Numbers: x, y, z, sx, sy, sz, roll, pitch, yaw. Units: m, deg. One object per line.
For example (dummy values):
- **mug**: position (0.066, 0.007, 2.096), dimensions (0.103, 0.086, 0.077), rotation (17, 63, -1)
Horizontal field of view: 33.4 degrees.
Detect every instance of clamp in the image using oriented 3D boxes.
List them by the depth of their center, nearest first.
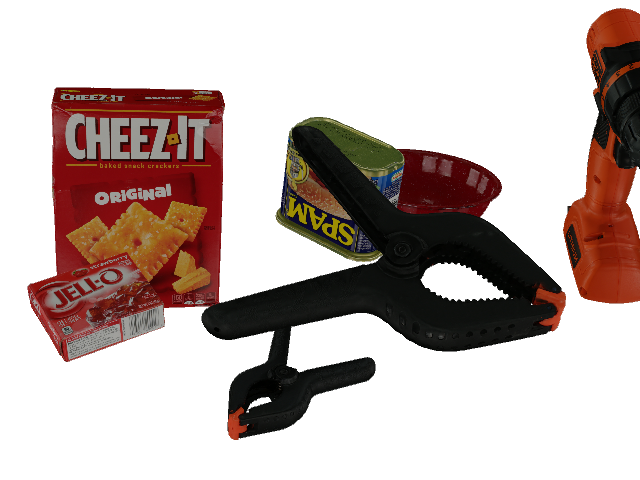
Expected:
- **clamp**: position (0.041, 0.022, 0.654), dimensions (0.210, 0.164, 0.036), rotation (22, -29, 16)
- **clamp**: position (-0.041, 0.137, 1.068), dimensions (0.120, 0.039, 0.171), rotation (24, 35, 38)

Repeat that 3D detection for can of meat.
- **can of meat**: position (0.016, -0.044, 0.872), dimensions (0.102, 0.084, 0.057), rotation (27, 37, 28)

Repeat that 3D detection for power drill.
- **power drill**: position (0.218, -0.049, 0.760), dimensions (0.057, 0.188, 0.184), rotation (3, 37, 4)

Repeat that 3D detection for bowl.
- **bowl**: position (0.098, -0.040, 1.073), dimensions (0.162, 0.055, 0.162), rotation (4, 24, -2)

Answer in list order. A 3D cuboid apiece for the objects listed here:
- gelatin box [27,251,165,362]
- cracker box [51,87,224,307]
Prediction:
- **gelatin box**: position (-0.180, 0.052, 0.858), dimensions (0.089, 0.030, 0.073), rotation (-19, 44, -26)
- **cracker box**: position (-0.179, -0.039, 1.055), dimensions (0.164, 0.214, 0.072), rotation (0, 21, -10)
